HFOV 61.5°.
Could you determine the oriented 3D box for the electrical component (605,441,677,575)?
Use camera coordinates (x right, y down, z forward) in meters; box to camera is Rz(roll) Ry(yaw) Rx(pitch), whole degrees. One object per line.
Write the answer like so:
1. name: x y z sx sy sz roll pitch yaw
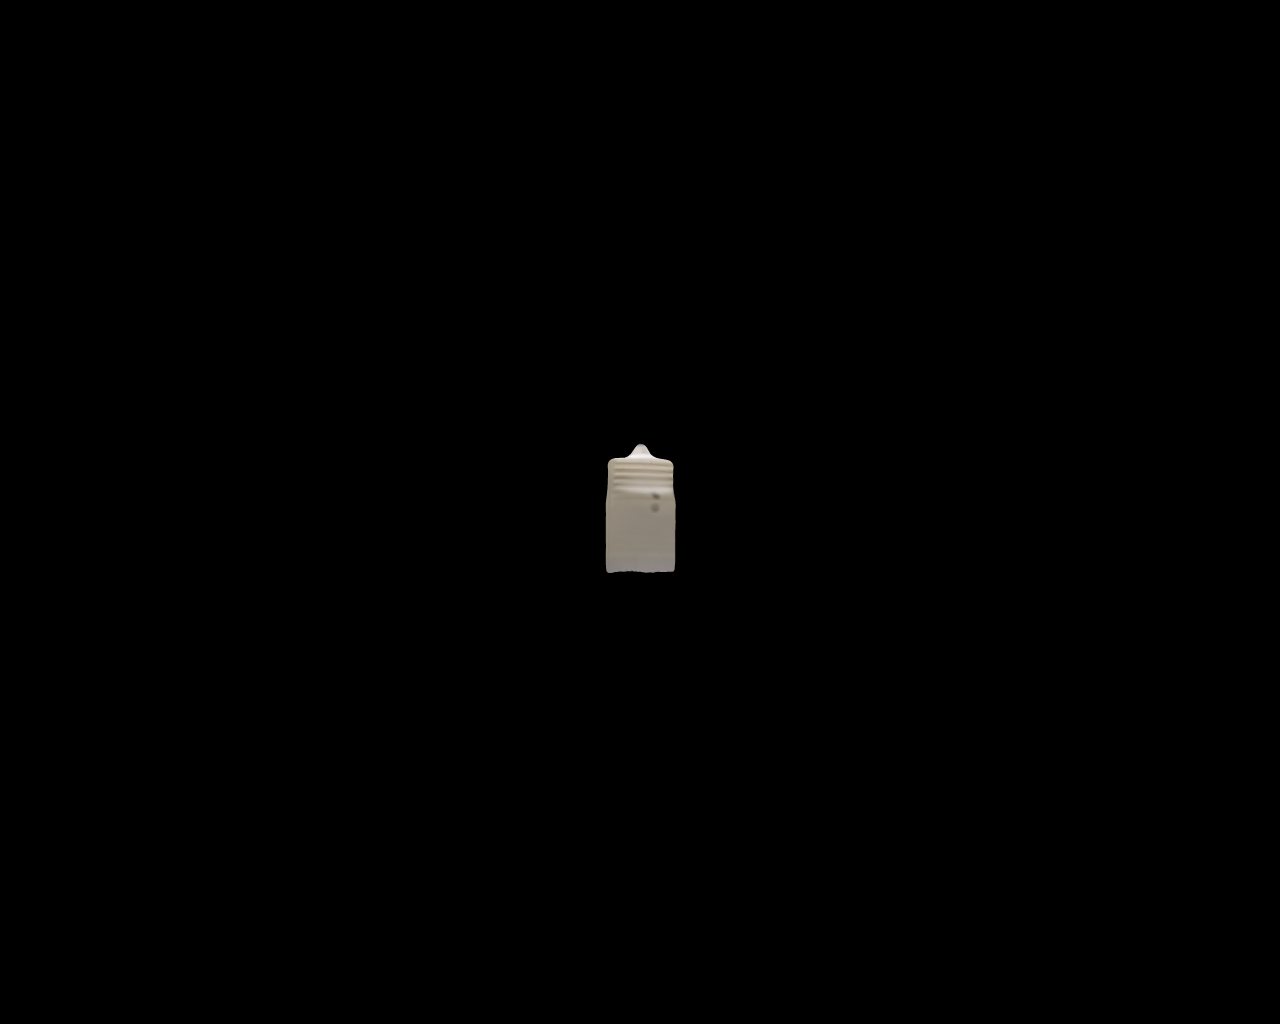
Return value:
1. electrical component: 0.001 -0.003 0.650 0.043 0.081 0.043 0 -2 0
